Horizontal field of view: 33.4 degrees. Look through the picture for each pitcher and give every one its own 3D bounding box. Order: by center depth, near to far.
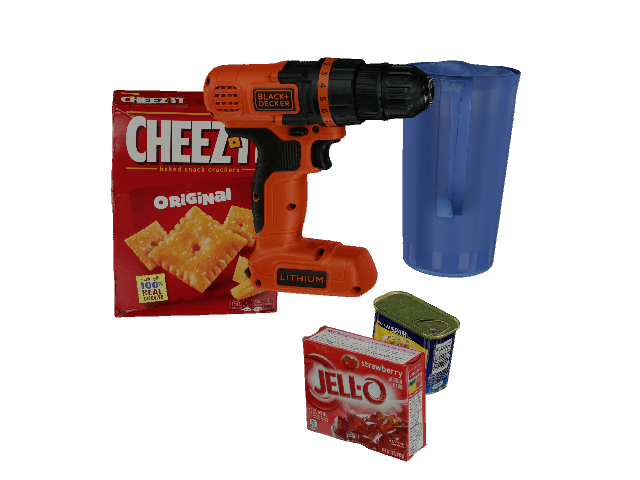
[{"bbox_3d":[0.153,-0.082,1.231,0.149,0.243,0.145,-9,19,-33],"label":"pitcher"}]

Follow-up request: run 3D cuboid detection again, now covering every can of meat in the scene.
[{"bbox_3d":[0.106,0.119,1.229,0.102,0.084,0.057,27,34,37],"label":"can of meat"}]

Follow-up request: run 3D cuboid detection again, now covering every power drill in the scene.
[{"bbox_3d":[0.003,-0.051,0.845,0.185,0.188,0.057,3,19,21],"label":"power drill"}]

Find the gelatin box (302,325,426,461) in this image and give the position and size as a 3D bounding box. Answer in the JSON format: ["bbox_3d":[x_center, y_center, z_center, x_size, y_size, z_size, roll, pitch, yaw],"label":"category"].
[{"bbox_3d":[0.030,0.106,0.747,0.089,0.073,0.030,12,23,35],"label":"gelatin box"}]

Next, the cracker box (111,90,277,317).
[{"bbox_3d":[-0.120,-0.034,1.039,0.164,0.214,0.072,0,21,-10],"label":"cracker box"}]
